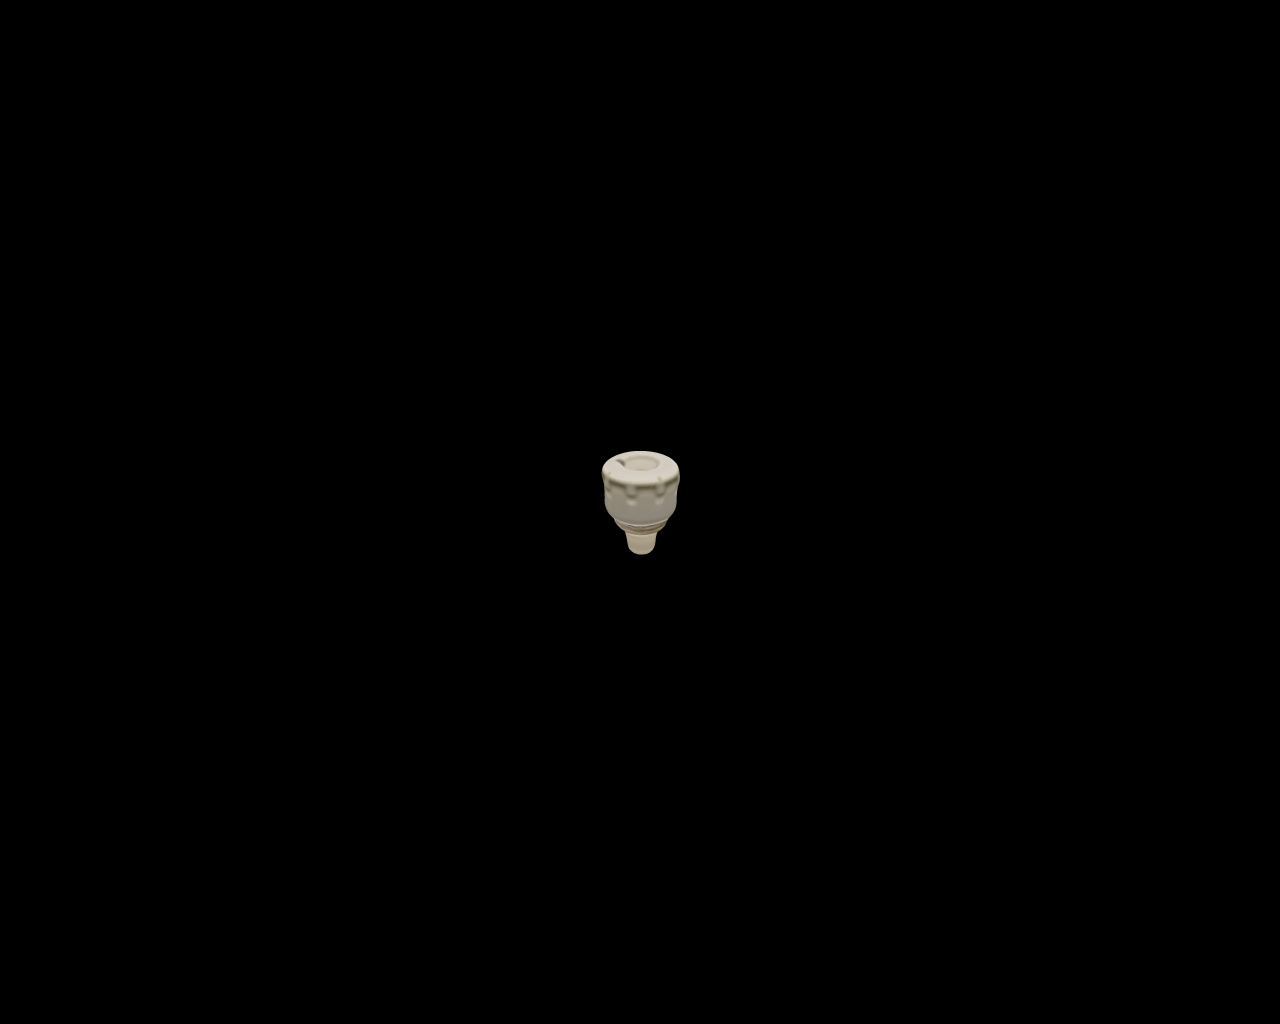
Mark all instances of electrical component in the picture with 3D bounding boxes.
[{"bbox_3d":[0.001,-0.003,0.650,0.048,0.062,0.048,0,27,0],"label":"electrical component"}]
